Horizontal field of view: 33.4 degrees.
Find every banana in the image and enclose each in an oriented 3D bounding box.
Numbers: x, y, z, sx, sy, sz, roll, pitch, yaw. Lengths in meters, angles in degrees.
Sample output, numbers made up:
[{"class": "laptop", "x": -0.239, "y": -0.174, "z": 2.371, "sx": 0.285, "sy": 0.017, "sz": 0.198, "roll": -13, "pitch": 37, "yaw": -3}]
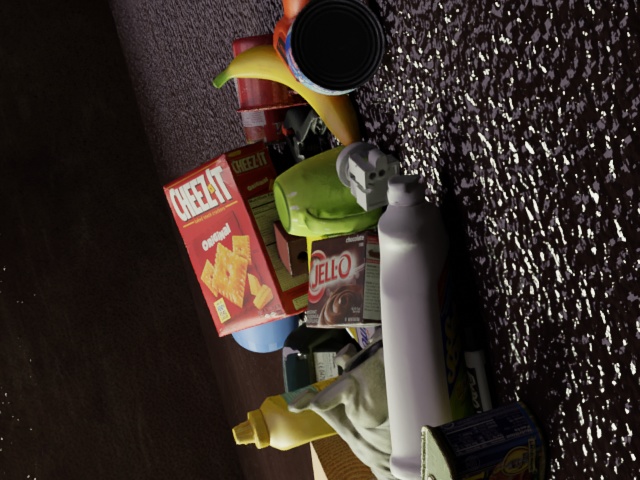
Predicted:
[{"class": "banana", "x": -0.025, "y": -0.161, "z": 1.117, "sx": 0.198, "sy": 0.037, "sz": 0.070, "roll": 28, "pitch": 106, "yaw": 32}]

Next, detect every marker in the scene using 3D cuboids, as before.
[{"class": "marker", "x": 0.135, "y": 0.122, "z": 0.900, "sx": 0.020, "sy": 0.020, "sz": 0.121, "roll": -150, "pitch": 47, "yaw": -73}]

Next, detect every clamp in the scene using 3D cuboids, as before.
[{"class": "clamp", "x": -0.008, "y": -0.100, "z": 1.223, "sx": 0.171, "sy": 0.039, "sz": 0.120, "roll": -136, "pitch": 40, "yaw": -73}]

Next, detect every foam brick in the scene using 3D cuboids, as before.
[{"class": "foam brick", "x": -0.008, "y": 0.002, "z": 1.247, "sx": 0.051, "sy": 0.078, "sz": 0.053, "roll": -128, "pitch": 25, "yaw": -54}]

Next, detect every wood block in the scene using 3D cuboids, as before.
[{"class": "wood block", "x": 0.050, "y": 0.342, "z": 1.347, "sx": 0.091, "sy": 0.090, "sz": 0.206, "roll": -122, "pitch": 21, "yaw": -53}]

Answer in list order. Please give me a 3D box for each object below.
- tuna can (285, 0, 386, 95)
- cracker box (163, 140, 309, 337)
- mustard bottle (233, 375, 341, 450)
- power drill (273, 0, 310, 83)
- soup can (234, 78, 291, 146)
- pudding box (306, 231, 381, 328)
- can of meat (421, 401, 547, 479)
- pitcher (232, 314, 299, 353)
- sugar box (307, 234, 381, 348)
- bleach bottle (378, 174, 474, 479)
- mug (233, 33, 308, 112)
[{"class": "tuna can", "x": 0.013, "y": -0.172, "z": 0.946, "sx": 0.034, "sy": 0.086, "sz": 0.086, "roll": 176, "pitch": 79, "yaw": -79}, {"class": "cracker box", "x": -0.101, "y": 0.003, "z": 1.343, "sx": 0.164, "sy": 0.071, "sz": 0.214, "roll": -21, "pitch": 91, "yaw": 52}, {"class": "mustard bottle", "x": -0.001, "y": 0.185, "z": 1.161, "sx": 0.096, "sy": 0.191, "sz": 0.058, "roll": -153, "pitch": 50, "yaw": -73}, {"class": "power drill", "x": -0.009, "y": -0.249, "z": 1.025, "sx": 0.184, "sy": 0.057, "sz": 0.188, "roll": -115, "pitch": 19, "yaw": -51}, {"class": "soup can", "x": -0.068, "y": -0.174, "z": 1.330, "sx": 0.068, "sy": 0.068, "sz": 0.102, "roll": -142, "pitch": 40, "yaw": -70}, {"class": "pudding box", "x": 0.029, "y": 0.042, "z": 1.056, "sx": 0.114, "sy": 0.039, "sz": 0.090, "roll": -10, "pitch": 76, "yaw": 58}, {"class": "can of meat", "x": 0.129, "y": 0.182, "z": 0.846, "sx": 0.057, "sy": 0.083, "sz": 0.102, "roll": -119, "pitch": 20, "yaw": -48}, {"class": "pitcher", "x": -0.097, "y": 0.052, "z": 1.566, "sx": 0.243, "sy": 0.145, "sz": 0.149, "roll": 87, "pitch": -179, "yaw": -52}, {"class": "sugar box", "x": 0.037, "y": 0.048, "z": 1.151, "sx": 0.176, "sy": 0.048, "sz": 0.093, "roll": -126, "pitch": 25, "yaw": -52}, {"class": "bleach bottle", "x": 0.085, "y": 0.071, "z": 0.902, "sx": 0.102, "sy": 0.068, "sz": 0.251, "roll": -41, "pitch": -55, "yaw": -60}, {"class": "mug", "x": -0.048, "y": -0.190, "z": 1.197, "sx": 0.117, "sy": 0.093, "sz": 0.081, "roll": 9, "pitch": 109, "yaw": 59}]
